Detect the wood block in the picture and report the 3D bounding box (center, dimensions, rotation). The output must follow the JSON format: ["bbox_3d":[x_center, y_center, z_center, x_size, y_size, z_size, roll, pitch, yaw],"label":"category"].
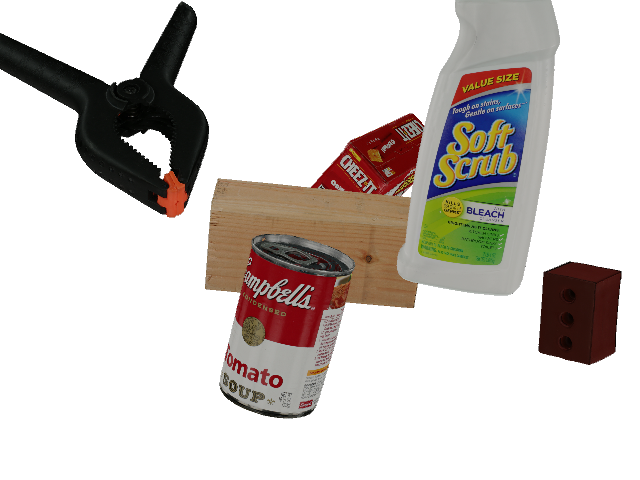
[{"bbox_3d":[-0.007,0.002,1.063,0.206,0.091,0.090,6,21,-3],"label":"wood block"}]

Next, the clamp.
[{"bbox_3d":[-0.132,-0.103,0.783,0.164,0.210,0.036,-21,-35,-24],"label":"clamp"}]

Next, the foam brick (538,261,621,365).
[{"bbox_3d":[0.230,0.064,0.945,0.053,0.078,0.051,12,19,39],"label":"foam brick"}]

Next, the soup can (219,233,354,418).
[{"bbox_3d":[-0.023,0.054,0.689,0.068,0.102,0.068,14,15,-4],"label":"soup can"}]

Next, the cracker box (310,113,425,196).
[{"bbox_3d":[0.029,-0.045,1.264,0.214,0.072,0.163,-47,-8,34],"label":"cracker box"}]

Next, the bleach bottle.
[{"bbox_3d":[0.117,-0.087,0.791,0.103,0.251,0.068,9,25,14],"label":"bleach bottle"}]
